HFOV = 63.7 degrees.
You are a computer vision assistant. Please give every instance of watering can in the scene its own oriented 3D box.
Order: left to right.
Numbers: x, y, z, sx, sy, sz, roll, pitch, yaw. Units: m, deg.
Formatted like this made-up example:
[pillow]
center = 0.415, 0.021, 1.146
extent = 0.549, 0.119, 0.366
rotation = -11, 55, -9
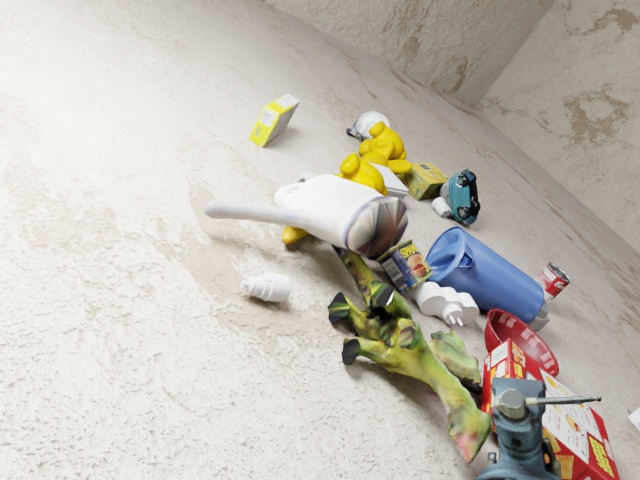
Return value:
[watering can]
center = 0.003, -0.043, 0.857
extent = 0.226, 0.102, 0.350
rotation = 26, 28, 36

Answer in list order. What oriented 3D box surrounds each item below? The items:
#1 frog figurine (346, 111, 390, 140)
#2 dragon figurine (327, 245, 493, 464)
[frog figurine]
center = 0.179, -0.318, 1.567
extent = 0.162, 0.122, 0.136
rotation = 42, 6, 40
[dragon figurine]
center = 0.147, 0.148, 0.814
extent = 0.240, 0.120, 0.419
rotation = 31, 23, -27
